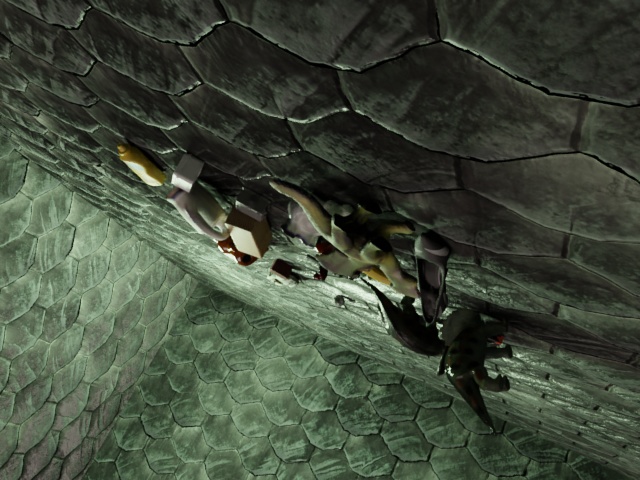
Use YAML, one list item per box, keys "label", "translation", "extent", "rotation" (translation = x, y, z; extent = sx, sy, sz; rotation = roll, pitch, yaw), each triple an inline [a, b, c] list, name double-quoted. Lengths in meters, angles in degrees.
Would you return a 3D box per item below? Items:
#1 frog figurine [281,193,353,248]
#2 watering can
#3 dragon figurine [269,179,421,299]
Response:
- label: "frog figurine"
  translation: [0.004, -0.062, 1.226]
  extent: [0.158, 0.126, 0.135]
  rotation: [-30, 119, 27]
- label: "watering can"
  translation: [-0.360, -0.097, 1.610]
  extent: [0.223, 0.104, 0.350]
  rotation: [48, -174, -8]
- label: "dragon figurine"
  translation: [0.054, 0.015, 1.147]
  extent: [0.410, 0.125, 0.237]
  rotation: [27, 141, -1]
